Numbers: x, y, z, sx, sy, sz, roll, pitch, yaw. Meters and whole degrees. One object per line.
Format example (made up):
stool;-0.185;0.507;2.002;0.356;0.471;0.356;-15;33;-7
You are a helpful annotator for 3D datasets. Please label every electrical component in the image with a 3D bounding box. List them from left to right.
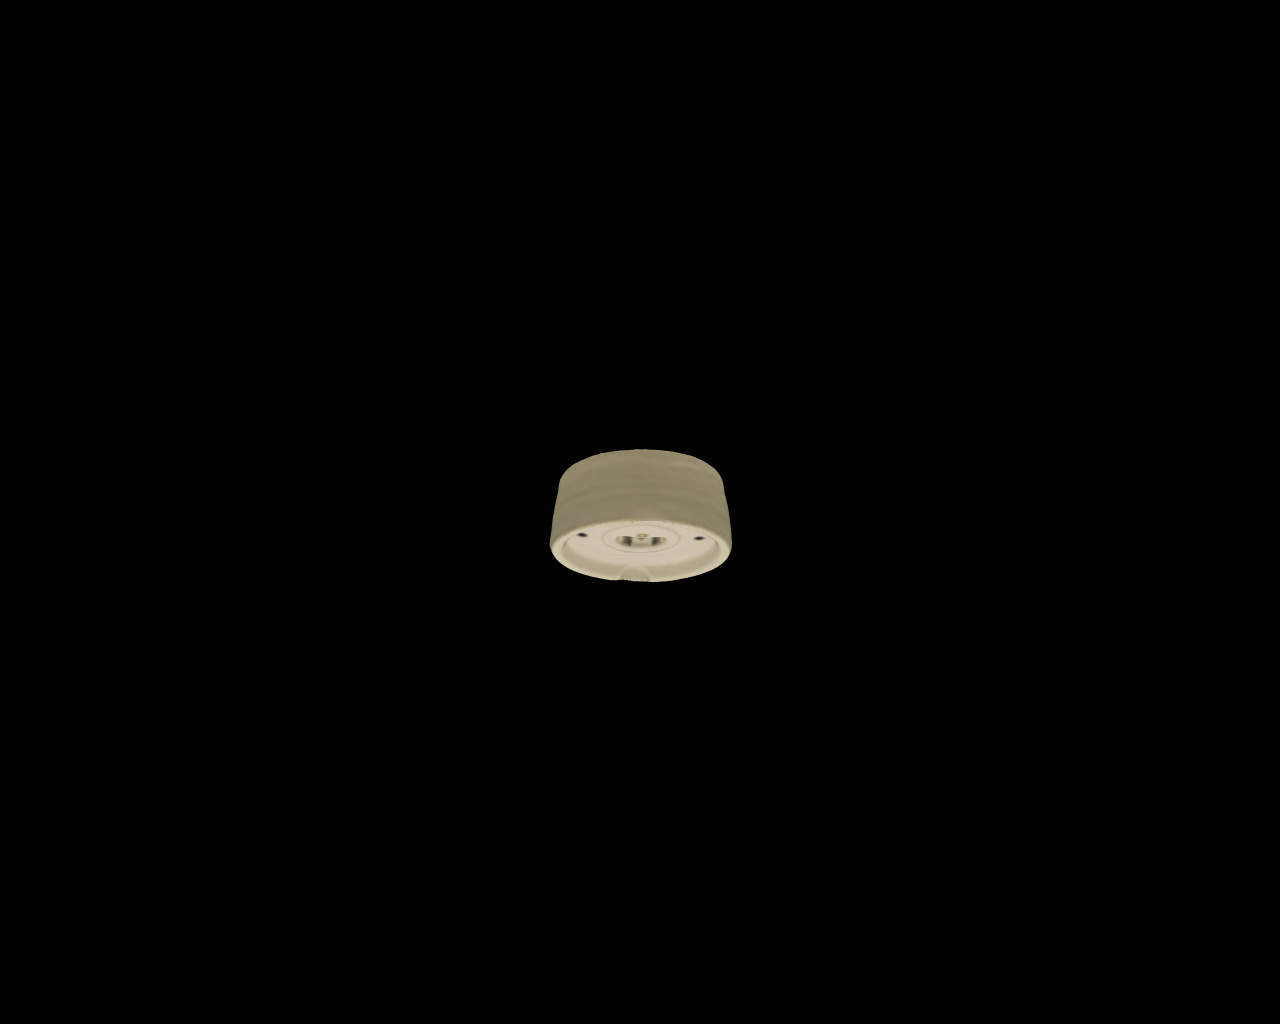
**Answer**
electrical component;0.001;-0.003;0.650;0.108;0.060;0.108;0;-22;0
